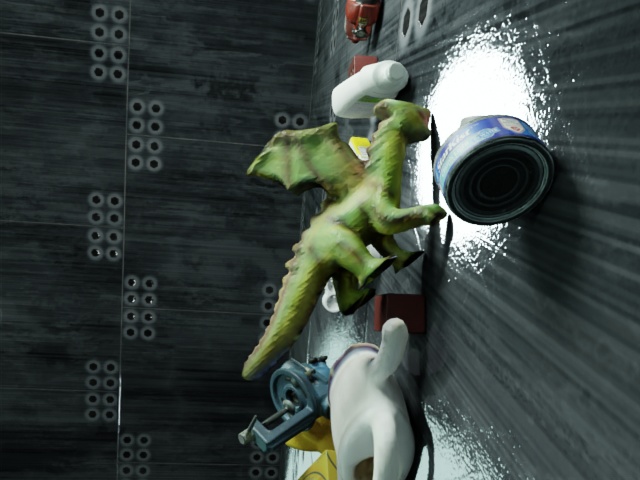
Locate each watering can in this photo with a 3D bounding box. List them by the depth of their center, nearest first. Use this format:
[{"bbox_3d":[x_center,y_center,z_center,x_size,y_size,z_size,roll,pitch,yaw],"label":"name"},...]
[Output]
[{"bbox_3d":[0.072,0.217,0.688,0.228,0.104,0.342,-104,17,-70],"label":"watering can"}]

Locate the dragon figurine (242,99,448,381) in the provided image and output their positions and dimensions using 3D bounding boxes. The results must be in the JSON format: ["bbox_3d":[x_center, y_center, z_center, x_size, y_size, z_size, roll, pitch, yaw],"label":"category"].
[{"bbox_3d":[0.002,-0.034,0.673,0.245,0.411,0.121,52,177,16],"label":"dragon figurine"}]
